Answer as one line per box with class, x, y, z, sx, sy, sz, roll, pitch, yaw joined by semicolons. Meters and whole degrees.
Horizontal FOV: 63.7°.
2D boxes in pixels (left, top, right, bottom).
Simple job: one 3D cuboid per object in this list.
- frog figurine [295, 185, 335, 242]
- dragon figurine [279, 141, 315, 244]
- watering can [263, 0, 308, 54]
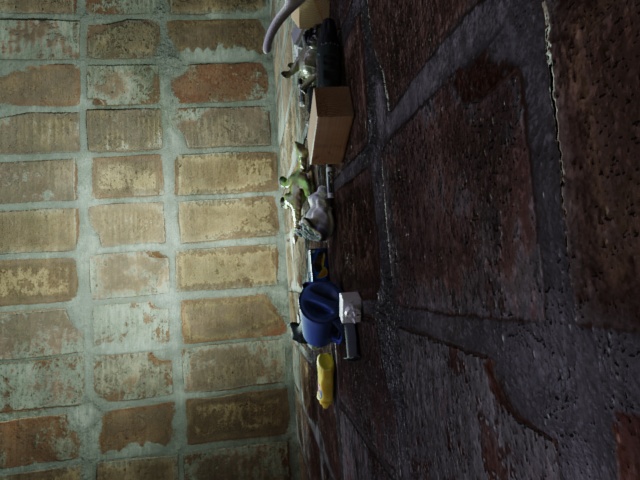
frog figurine;0.005;-0.079;1.578;0.162;0.123;0.134;-57;158;-27
dragon figurine;-0.075;-0.181;2.026;0.122;0.409;0.243;-5;-177;-16
watering can;-0.068;-0.671;1.343;0.225;0.106;0.340;-13;124;-24
